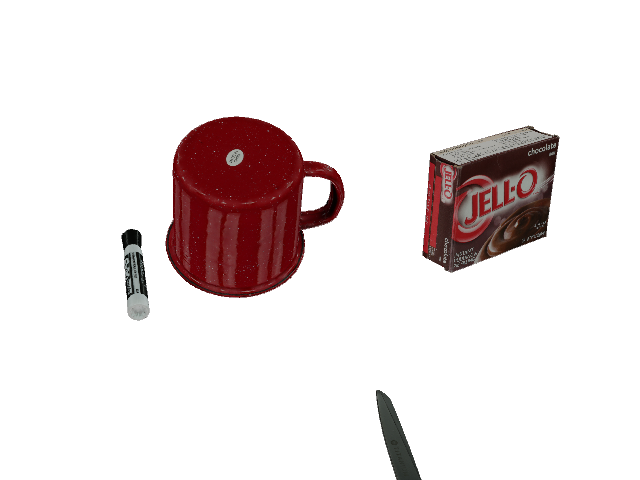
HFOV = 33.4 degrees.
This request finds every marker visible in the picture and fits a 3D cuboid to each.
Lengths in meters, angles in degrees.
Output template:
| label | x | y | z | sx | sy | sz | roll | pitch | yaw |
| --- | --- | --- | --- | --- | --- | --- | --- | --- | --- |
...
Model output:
| label | x | y | z | sx | sy | sz | roll | pitch | yaw |
| --- | --- | --- | --- | --- | --- | --- | --- | --- | --- |
| marker | -0.168 | 0.028 | 0.965 | 0.020 | 0.020 | 0.121 | 0 | 34 | -14 |

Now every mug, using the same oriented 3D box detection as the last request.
| label | x | y | z | sx | sy | sz | roll | pitch | yaw |
| --- | --- | --- | --- | --- | --- | --- | --- | --- | --- |
| mug | -0.041 | -0.025 | 0.685 | 0.117 | 0.093 | 0.081 | -5 | -40 | -10 |

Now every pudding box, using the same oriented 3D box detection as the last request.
| label | x | y | z | sx | sy | sz | roll | pitch | yaw |
| --- | --- | --- | --- | --- | --- | --- | --- | --- | --- |
| pudding box | 0.134 | -0.035 | 0.839 | 0.113 | 0.090 | 0.039 | -20 | 35 | -35 |

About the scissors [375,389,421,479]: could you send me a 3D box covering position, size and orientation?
| label | x | y | z | sx | sy | sz | roll | pitch | yaw |
| --- | --- | --- | --- | --- | --- | --- | --- | --- | --- |
| scissors | 0.073 | 0.153 | 0.596 | 0.096 | 0.016 | 0.201 | 7 | 32 | 3 |
